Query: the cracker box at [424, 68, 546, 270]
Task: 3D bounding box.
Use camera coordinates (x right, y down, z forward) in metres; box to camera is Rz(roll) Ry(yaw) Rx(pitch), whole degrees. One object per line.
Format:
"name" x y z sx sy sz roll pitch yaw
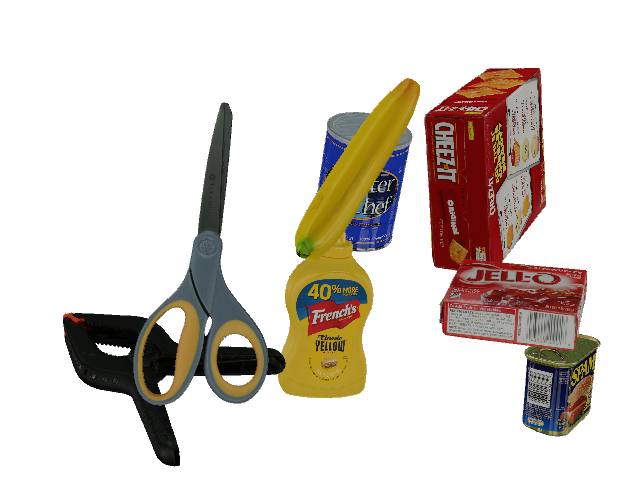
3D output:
"cracker box" 0.177 -0.081 1.127 0.072 0.164 0.213 4 22 26

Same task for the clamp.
"clamp" -0.148 0.112 0.978 0.210 0.036 0.164 26 39 32

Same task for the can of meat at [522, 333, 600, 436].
"can of meat" 0.257 0.153 1.147 0.058 0.084 0.101 12 17 32

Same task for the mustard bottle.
"mustard bottle" 0.009 0.074 1.167 0.096 0.192 0.058 2 14 -12

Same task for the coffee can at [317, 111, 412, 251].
"coffee can" 0.049 -0.072 1.297 0.102 0.140 0.103 7 28 -4

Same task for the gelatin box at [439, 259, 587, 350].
"gelatin box" 0.131 0.041 0.720 0.089 0.030 0.073 6 23 17

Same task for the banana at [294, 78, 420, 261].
"banana" 0.029 -0.052 0.909 0.037 0.197 0.070 36 -24 -11

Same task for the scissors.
"scissors" -0.059 0.019 0.701 0.096 0.202 0.016 22 -5 -2
